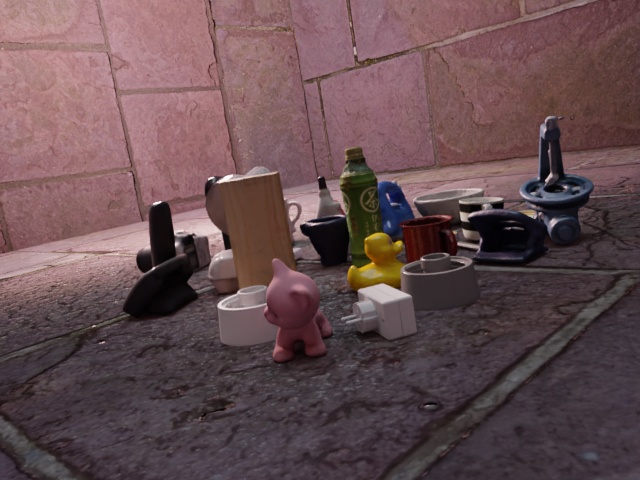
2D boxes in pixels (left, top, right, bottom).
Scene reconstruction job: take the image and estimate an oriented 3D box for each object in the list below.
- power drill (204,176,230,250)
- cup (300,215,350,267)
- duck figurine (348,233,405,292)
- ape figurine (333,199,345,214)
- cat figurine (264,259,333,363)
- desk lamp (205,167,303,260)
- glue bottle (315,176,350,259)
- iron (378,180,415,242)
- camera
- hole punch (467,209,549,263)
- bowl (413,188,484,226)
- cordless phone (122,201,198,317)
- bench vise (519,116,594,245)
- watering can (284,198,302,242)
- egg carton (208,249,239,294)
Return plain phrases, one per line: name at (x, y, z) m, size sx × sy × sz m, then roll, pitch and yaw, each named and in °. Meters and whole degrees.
power drill at (-0.215, -0.046, 1.318) m, size 0.075 × 0.208 × 0.229 m, roll -10°, pitch 9°, yaw -4°
cup at (0.010, 0.004, 1.133) m, size 0.117 × 0.095 × 0.092 m, roll -2°, pitch 12°, yaw 39°
duck figurine at (0.091, 0.033, 0.903) m, size 0.105 × 0.086 × 0.077 m, roll -12°, pitch 10°, yaw -16°
ape figurine at (0.039, -0.062, 1.521) m, size 0.076 × 0.092 × 0.078 m, roll -9°, pitch 9°, yaw 5°
cat figurine at (-0.029, 0.075, 0.669) m, size 0.067 × 0.118 × 0.128 m, roll -9°, pitch 9°, yaw 5°
desk lamp at (-0.132, -0.040, 1.174) m, size 0.117 × 0.213 × 0.204 m, roll -6°, pitch 10°, yaw 19°
glue bottle at (0.018, -0.049, 1.206) m, size 0.078 × 0.173 × 0.037 m, roll -8°, pitch 9°, yaw 7°
iron at (0.159, -0.075, 1.316) m, size 0.118 × 0.141 × 0.259 m, roll -5°, pitch 10°, yaw 27°
camera at (-0.345, 0.029, 1.330) m, size 0.136 × 0.101 × 0.143 m, roll -6°, pitch 10°, yaw 19°
hole punch at (0.310, -0.014, 0.948) m, size 0.101 × 0.091 × 0.108 m, roll -17°, pitch 12°, yaw -40°
bowl at (0.311, -0.075, 1.370) m, size 0.167 × 0.075 × 0.167 m, roll -9°, pitch 9°, yaw 2°
cordless phone at (-0.289, 0.030, 0.995) m, size 0.094 × 0.185 × 0.148 m, roll -8°, pitch 9°, yaw 12°
bench vise at (0.410, -0.113, 1.043) m, size 0.121 × 0.220 × 0.207 m, roll -10°, pitch 9°, yaw -3°
watering can at (-0.139, -0.080, 1.491) m, size 0.173 × 0.194 × 0.100 m, roll -12°, pitch 10°, yaw -16°
egg carton at (-0.134, 0.051, 1.075) m, size 0.150 × 0.069 × 0.107 m, roll -11°, pitch 9°, yaw -8°
